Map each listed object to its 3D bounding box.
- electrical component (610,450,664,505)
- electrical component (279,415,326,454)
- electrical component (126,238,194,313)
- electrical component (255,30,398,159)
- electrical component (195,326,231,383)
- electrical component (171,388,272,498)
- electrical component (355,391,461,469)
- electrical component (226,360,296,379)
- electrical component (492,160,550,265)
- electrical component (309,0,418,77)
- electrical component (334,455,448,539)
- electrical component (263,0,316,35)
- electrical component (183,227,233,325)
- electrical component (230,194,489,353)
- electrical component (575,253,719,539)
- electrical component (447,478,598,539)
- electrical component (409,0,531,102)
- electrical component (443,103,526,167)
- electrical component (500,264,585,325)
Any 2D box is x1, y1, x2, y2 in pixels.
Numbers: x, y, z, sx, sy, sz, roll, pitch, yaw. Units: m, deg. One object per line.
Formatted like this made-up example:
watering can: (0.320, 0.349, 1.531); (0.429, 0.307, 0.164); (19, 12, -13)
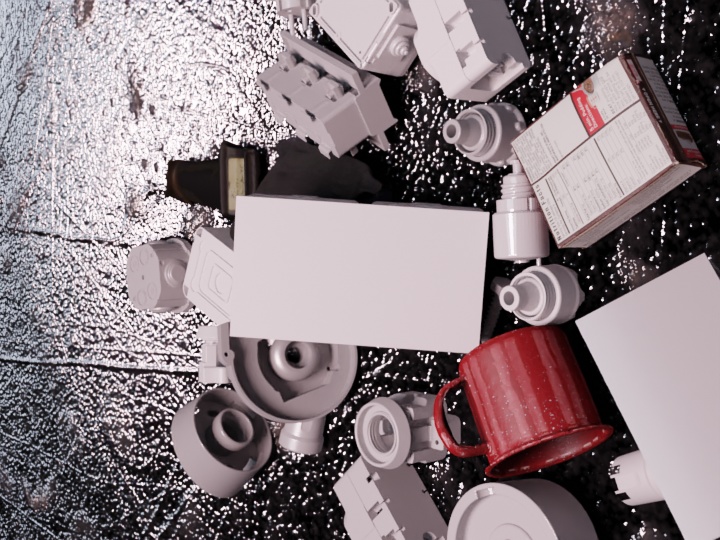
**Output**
electrical component: (0.194, 0.134, 0.709); (0.046, 0.040, 0.040); (-32, 69, 51)
electrical component: (-0.050, 0.139, 0.980); (0.040, 0.040, 0.046); (22, 103, 45)
electrical component: (-0.208, 0.007, 1.138); (0.080, 0.051, 0.080); (4, 95, 48)
electrical component: (-0.033, -0.145, 0.904); (0.121, 0.063, 0.078); (40, 163, 47)
electrical component: (-0.139, 0.083, 1.067); (0.066, 0.048, 0.055); (167, 103, -75)
electrical component: (-0.135, 0.165, 1.036); (0.064, 0.099, 0.099); (-41, 62, 34)
electrical component: (0.034, 0.130, 0.872); (0.078, 0.057, 0.058); (4, 95, 48)
electrical component: (-0.098, 0.092, 1.002); (0.077, 0.079, 0.043); (22, 83, 45)
electrical component: (0.116, -0.041, 0.782); (0.040, 0.040, 0.078); (-2, 90, 48)
electrical component: (0.017, -0.201, 0.866); (0.096, 0.061, 0.061); (52, 122, 30)
electrical component: (0.024, 0.202, 0.892); (0.055, 0.050, 0.089); (-53, 56, 36)
electrical component: (-0.058, -0.248, 0.958); (0.066, 0.047, 0.076); (-8, 87, 49)
electrical component: (-0.111, 0.012, 1.026); (0.113, 0.057, 0.078); (35, 117, 41)
electrical component: (0.000, 0.000, 0.824); (0.186, 0.060, 0.105); (4, 98, 3)
electrical component: (0.210, 0.080, 0.654); (0.089, 0.062, 0.150); (-31, 69, 18)
electrical component: (0.122, 0.202, 0.775); (0.108, 0.060, 0.108); (4, 95, 48)
electrical component: (0.079, -0.176, 0.808); (0.056, 0.050, 0.089); (-36, 66, 43)
electrical component: (0.089, -0.101, 0.793); (0.048, 0.062, 0.048); (4, 95, 48)
electrical component: (0.125, 0.018, 0.760); (0.043, 0.062, 0.043); (4, 95, 48)
